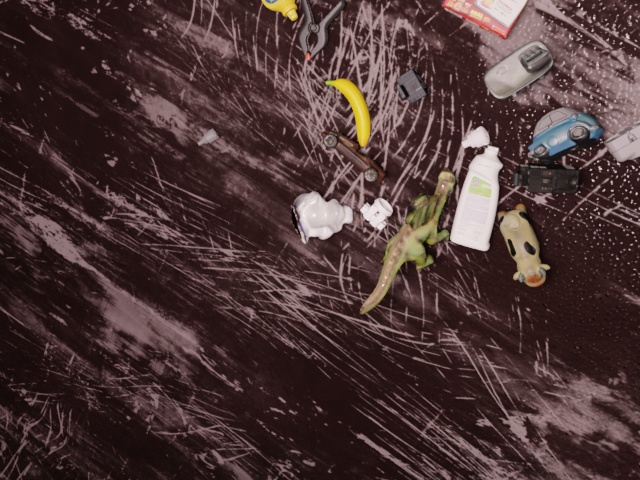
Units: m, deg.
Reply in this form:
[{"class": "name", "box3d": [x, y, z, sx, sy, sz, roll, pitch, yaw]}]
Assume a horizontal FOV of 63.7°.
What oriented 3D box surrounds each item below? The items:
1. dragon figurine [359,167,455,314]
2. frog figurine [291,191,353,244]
[{"class": "dragon figurine", "box3d": [0.215, -0.018, 1.236, 0.123, 0.417, 0.237, 27, 152, 25]}, {"class": "frog figurine", "box3d": [0.004, -0.071, 1.416, 0.160, 0.122, 0.137, -20, 89, -13]}]
